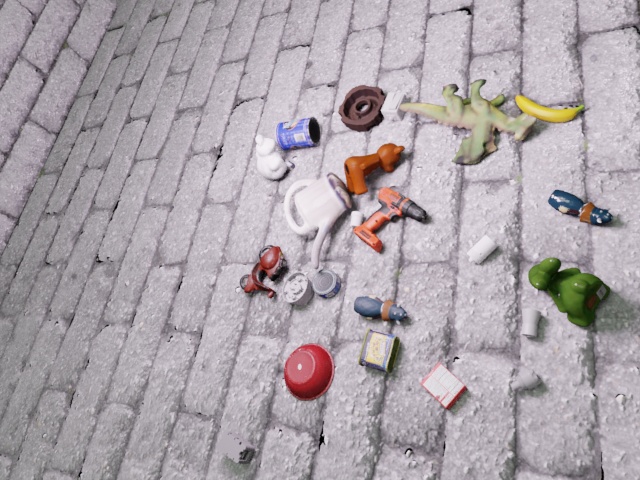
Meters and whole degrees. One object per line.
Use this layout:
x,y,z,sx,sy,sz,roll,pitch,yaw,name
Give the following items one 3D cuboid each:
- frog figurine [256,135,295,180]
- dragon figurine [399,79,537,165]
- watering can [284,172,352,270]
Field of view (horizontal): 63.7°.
-0.184,-0.291,1.830,0.122,0.157,0.140,-44,52,3,frog figurine
0.438,-0.344,1.564,0.409,0.121,0.246,-6,69,27,dragon figurine
0.005,-0.083,1.642,0.223,0.102,0.355,-32,52,9,watering can
